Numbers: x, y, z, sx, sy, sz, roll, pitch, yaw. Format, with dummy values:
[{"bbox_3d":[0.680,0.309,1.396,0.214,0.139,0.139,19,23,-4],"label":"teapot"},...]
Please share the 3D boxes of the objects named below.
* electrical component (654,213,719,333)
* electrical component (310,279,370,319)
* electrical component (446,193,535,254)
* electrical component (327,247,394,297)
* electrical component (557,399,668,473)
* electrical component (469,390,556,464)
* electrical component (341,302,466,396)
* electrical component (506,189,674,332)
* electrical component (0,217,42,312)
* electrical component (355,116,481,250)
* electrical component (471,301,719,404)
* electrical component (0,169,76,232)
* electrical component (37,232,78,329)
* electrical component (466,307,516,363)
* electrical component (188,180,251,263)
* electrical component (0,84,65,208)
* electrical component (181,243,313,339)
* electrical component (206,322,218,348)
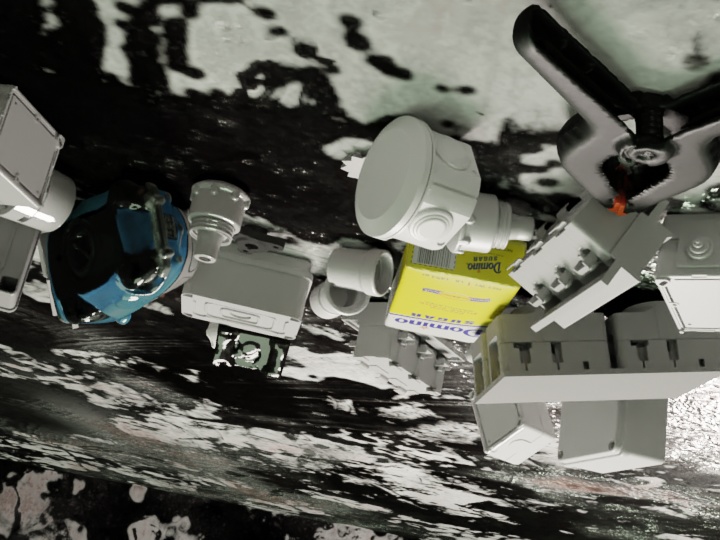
[{"bbox_3d":[0.246,-0.003,0.748,0.062,0.061,0.096,0,149,31],"label":"electrical component"},{"bbox_3d":[-0.022,0.024,0.993,0.044,0.044,0.065,18,164,-16],"label":"electrical component"},{"bbox_3d":[0.093,-0.033,0.769,0.062,0.048,0.048,7,161,-7],"label":"electrical component"},{"bbox_3d":[0.000,0.000,0.918,0.046,0.040,0.040,8,161,27],"label":"electrical component"},{"bbox_3d":[0.247,0.137,1.049,0.056,0.108,0.109,15,160,-17],"label":"electrical component"},{"bbox_3d":[0.167,0.154,1.173,0.061,0.096,0.062,26,126,-33],"label":"electrical component"},{"bbox_3d":[0.043,0.081,1.076,0.079,0.063,0.121,-2,156,32],"label":"electrical component"},{"bbox_3d":[0.156,-0.010,0.756,0.063,0.078,0.121,40,158,1],"label":"electrical component"},{"bbox_3d":[-0.330,-0.033,0.911,0.109,0.108,0.056,17,157,-14],"label":"electrical component"},{"bbox_3d":[0.036,-0.054,0.692,0.051,0.080,0.080,17,160,-29],"label":"electrical component"},{"bbox_3d":[0.197,0.071,0.912,0.186,0.060,0.105,-1,161,-8],"label":"electrical component"},{"bbox_3d":[-0.266,-0.062,0.877,0.055,0.055,0.047,-5,158,38],"label":"electrical component"},{"bbox_3d":[-0.267,0.000,1.020,0.063,0.078,0.121,-13,166,-17],"label":"electrical component"},{"bbox_3d":[0.153,0.073,1.013,0.089,0.050,0.056,27,155,-37],"label":"electrical component"},{"bbox_3d":[-0.115,-0.037,0.846,0.048,0.062,0.048,10,160,4],"label":"electrical component"},{"bbox_3d":[-0.267,-0.088,0.792,0.061,0.061,0.096,6,159,15],"label":"electrical component"},{"bbox_3d":[-0.104,0.017,0.994,0.113,0.057,0.078,13,160,-5],"label":"electrical component"},{"bbox_3d":[-0.131,0.066,1.162,0.062,0.043,0.043,-4,155,33],"label":"electrical component"}]
